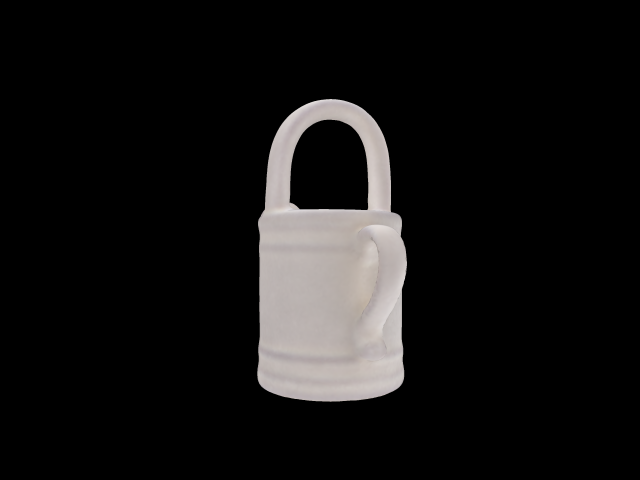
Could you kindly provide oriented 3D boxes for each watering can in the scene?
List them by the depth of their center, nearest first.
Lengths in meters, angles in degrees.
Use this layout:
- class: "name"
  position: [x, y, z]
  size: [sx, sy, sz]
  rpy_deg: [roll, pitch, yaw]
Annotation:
- class: "watering can"
  position: [0.002, 0.001, 0.399]
  size: [0.172, 0.194, 0.101]
  rpy_deg: [0, 0, 42]
